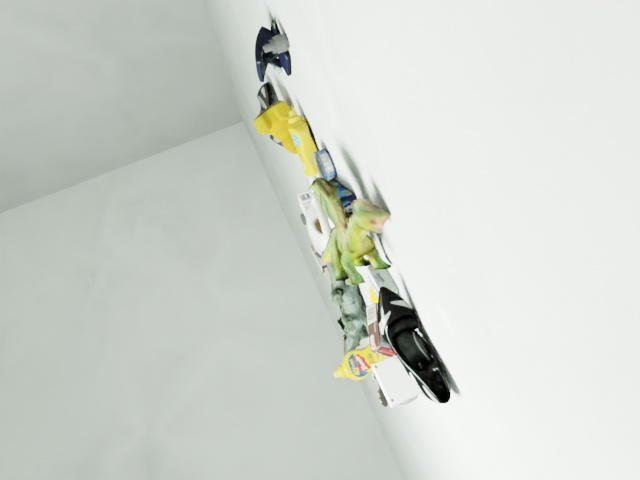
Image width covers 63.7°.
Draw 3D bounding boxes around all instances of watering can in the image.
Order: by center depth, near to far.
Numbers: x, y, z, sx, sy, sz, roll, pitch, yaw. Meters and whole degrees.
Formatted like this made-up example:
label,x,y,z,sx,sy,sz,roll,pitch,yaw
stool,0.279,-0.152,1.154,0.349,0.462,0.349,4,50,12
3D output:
label,x,y,z,sx,sy,sz,roll,pitch,yaw
watering can,0.005,-0.079,1.563,0.219,0.104,0.355,79,178,-59

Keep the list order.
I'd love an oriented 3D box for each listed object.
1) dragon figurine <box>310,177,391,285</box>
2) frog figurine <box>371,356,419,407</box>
label,x,y,z,sx,sy,sz,roll,pitch,yaw
dragon figurine,0.044,-0.032,1.169,0.411,0.123,0.241,8,120,66
frog figurine,0.224,0.382,1.420,0.159,0.121,0.140,13,-146,-53
